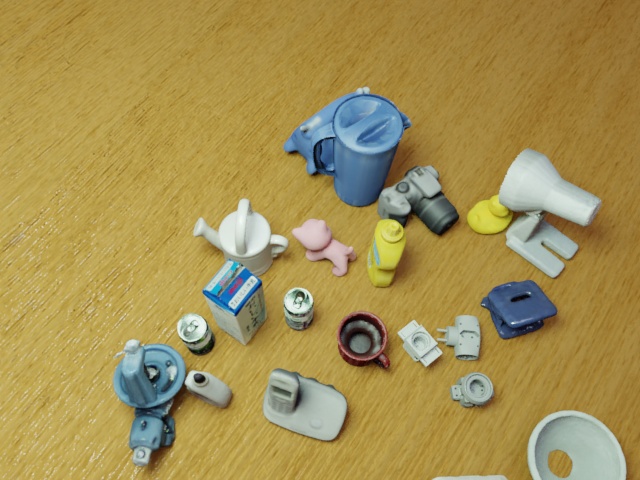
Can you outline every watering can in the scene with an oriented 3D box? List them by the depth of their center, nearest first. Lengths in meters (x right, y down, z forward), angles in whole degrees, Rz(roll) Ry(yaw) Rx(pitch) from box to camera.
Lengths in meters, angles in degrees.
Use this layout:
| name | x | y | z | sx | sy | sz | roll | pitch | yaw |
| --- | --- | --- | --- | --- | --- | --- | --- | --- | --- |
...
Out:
| name | x | y | z | sx | sy | sz | roll | pitch | yaw |
| --- | --- | --- | --- | --- | --- | --- | --- | --- | --- |
| watering can | -0.150 | -0.006 | 1.092 | 0.173 | 0.194 | 0.101 | -13 | 66 | -8 |

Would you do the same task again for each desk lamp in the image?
| name | x | y | z | sx | sy | sz | roll | pitch | yaw |
| --- | --- | --- | --- | --- | --- | --- | --- | --- | --- |
| desk lamp | 0.442 | -0.057 | 1.127 | 0.203 | 0.213 | 0.118 | 39 | 70 | 15 |

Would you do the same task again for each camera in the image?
| name | x | y | z | sx | sy | sz | roll | pitch | yaw |
| --- | --- | --- | --- | --- | --- | --- | --- | --- | --- |
| camera | 0.213 | -0.074 | 1.188 | 0.143 | 0.101 | 0.136 | -33 | 71 | -16 |

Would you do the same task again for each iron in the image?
| name | x | y | z | sx | sy | sz | roll | pitch | yaw |
| --- | --- | --- | --- | --- | --- | --- | --- | --- | --- |
| iron | 0.044 | -0.264 | 1.246 | 0.259 | 0.141 | 0.118 | -40 | 72 | -18 |

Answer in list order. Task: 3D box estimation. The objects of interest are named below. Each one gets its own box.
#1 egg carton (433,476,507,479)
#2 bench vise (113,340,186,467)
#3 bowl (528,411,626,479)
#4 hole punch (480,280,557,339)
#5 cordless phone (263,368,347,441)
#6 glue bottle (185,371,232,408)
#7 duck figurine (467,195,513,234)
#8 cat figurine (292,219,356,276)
| name | x | y | z | sx | sy | sz | roll | pitch | yaw |
| --- | --- | --- | --- | --- | --- | --- | --- | --- | --- |
| egg carton | 0.256 | 0.455 | 0.965 | 0.150 | 0.069 | 0.107 | -2 | 65 | -3 |
| bench vise | -0.280 | 0.257 | 0.953 | 0.121 | 0.220 | 0.207 | -16 | 67 | -9 |
| bowl | 0.434 | 0.388 | 0.999 | 0.167 | 0.075 | 0.167 | 1 | 65 | -2 |
| hole punch | 0.383 | 0.127 | 1.108 | 0.109 | 0.091 | 0.101 | -16 | 67 | -9 |
| cordless phone | -0.025 | 0.273 | 0.974 | 0.147 | 0.185 | 0.094 | 15 | 66 | 5 |
| glue bottle | -0.198 | 0.250 | 0.984 | 0.078 | 0.173 | 0.037 | 18 | 66 | 7 |
| duck figurine | 0.363 | -0.062 | 1.196 | 0.104 | 0.086 | 0.077 | -19 | 67 | -10 |
| cat figurine | 0.010 | 0.004 | 1.135 | 0.127 | 0.118 | 0.067 | 26 | 67 | 10 |
